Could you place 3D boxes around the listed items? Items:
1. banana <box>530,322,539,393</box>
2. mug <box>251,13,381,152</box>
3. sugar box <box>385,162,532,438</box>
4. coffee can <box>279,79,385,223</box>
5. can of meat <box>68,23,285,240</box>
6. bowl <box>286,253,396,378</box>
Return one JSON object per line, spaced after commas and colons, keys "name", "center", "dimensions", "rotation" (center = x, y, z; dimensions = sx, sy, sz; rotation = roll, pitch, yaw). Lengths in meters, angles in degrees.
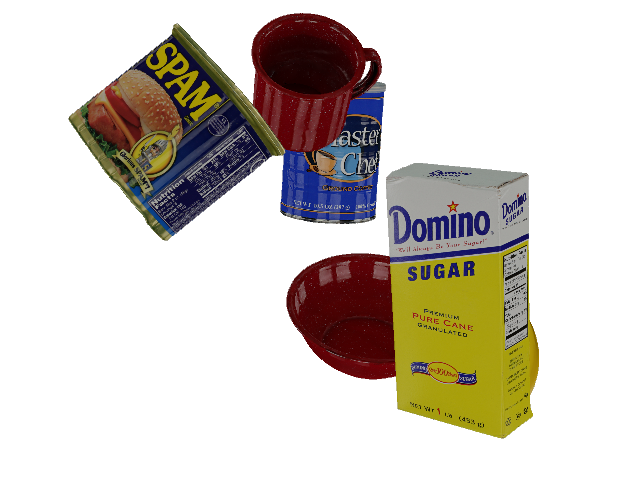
{"name": "banana", "center": [0.197, 0.108, 1.143], "dimensions": [0.069, 0.037, 0.198], "rotation": [-24, 35, 3]}
{"name": "mug", "center": [-0.003, -0.132, 0.897], "dimensions": [0.117, 0.093, 0.081], "rotation": [-18, -28, -19]}
{"name": "sugar box", "center": [0.095, 0.039, 0.731], "dimensions": [0.094, 0.176, 0.048], "rotation": [8, 22, 40]}
{"name": "coffee can", "center": [0.012, -0.096, 1.111], "dimensions": [0.103, 0.140, 0.103], "rotation": [3, 13, -1]}
{"name": "can of meat", "center": [-0.083, -0.061, 0.600], "dimensions": [0.102, 0.084, 0.057], "rotation": [49, -3, 39]}
{"name": "bowl", "center": [0.047, 0.080, 1.009], "dimensions": [0.162, 0.055, 0.162], "rotation": [4, 36, -3]}
